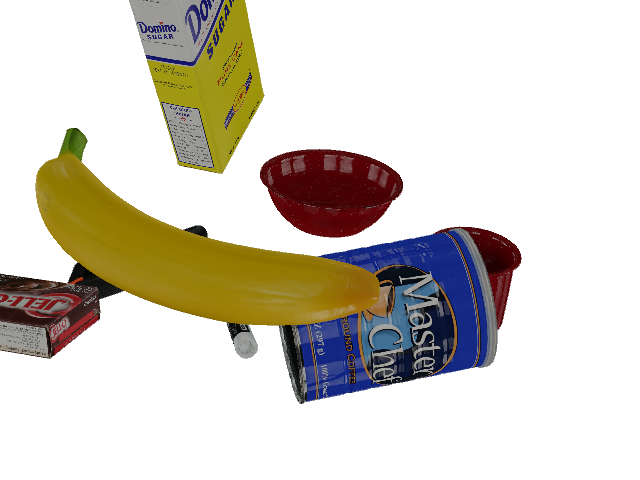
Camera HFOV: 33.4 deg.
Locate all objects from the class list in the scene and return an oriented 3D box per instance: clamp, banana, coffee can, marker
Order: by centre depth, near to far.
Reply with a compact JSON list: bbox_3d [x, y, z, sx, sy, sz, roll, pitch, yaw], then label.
[{"bbox_3d":[-0.070,0.000,0.509,0.198,0.069,0.037,27,-27,21],"label":"banana"},{"bbox_3d":[0.043,0.054,0.767,0.140,0.103,0.103,-10,1,-8],"label":"coffee can"},{"bbox_3d":[-0.074,0.071,0.943,0.020,0.020,0.121,0,19,-13],"label":"marker"},{"bbox_3d":[-0.207,0.021,1.182,0.120,0.039,0.171,-4,28,30],"label":"clamp"}]

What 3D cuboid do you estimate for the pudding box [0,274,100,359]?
[{"bbox_3d":[-0.275,0.069,0.990,0.114,0.039,0.090,5,20,18],"label":"pudding box"}]

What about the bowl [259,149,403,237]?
[{"bbox_3d":[0.010,-0.048,1.203,0.162,0.055,0.162,5,27,-3],"label":"bowl"}]

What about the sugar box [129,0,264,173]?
[{"bbox_3d":[-0.086,-0.143,0.782,0.048,0.093,0.176,13,-35,15],"label":"sugar box"}]

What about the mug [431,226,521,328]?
[{"bbox_3d":[0.142,0.038,1.066,0.093,0.081,0.117,-6,32,-19],"label":"mug"}]
